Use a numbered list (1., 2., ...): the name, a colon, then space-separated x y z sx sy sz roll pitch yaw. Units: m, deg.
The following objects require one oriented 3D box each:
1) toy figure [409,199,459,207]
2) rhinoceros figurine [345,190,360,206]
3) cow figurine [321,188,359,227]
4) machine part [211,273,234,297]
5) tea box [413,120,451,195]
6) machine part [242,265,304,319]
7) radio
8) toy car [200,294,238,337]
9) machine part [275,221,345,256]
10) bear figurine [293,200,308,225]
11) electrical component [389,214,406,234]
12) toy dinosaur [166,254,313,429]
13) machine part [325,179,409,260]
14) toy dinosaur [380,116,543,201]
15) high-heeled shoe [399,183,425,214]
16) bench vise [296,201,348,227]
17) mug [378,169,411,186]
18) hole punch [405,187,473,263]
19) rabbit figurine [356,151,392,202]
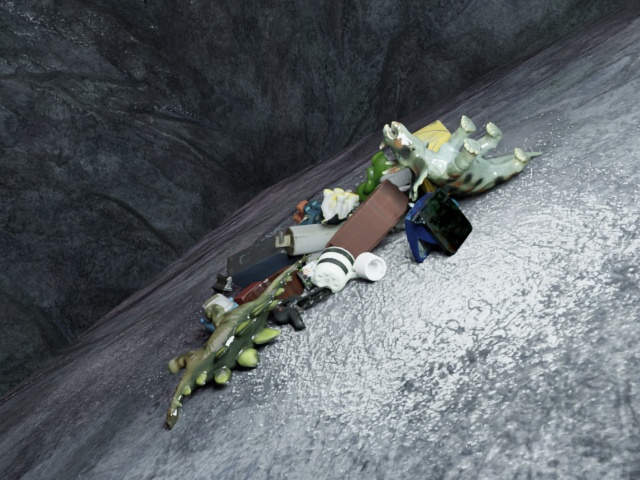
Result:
1. toy figure: 0.257 -0.068 1.233 0.058 0.064 0.154 -63 18 -10
2. rhinoceros figurine: 0.063 -0.104 1.792 0.112 0.073 0.190 -23 16 40
3. cow figurine: 0.056 -0.082 1.412 0.068 0.098 0.167 20 12 21
4. machine part: -0.277 0.165 1.489 0.039 0.138 0.084 13 -3 -44
5. tea box: 0.268 -0.178 1.245 0.098 0.169 0.068 -30 42 7
6. machine part: -0.116 0.137 1.362 0.179 0.056 0.179 -32 14 8
7. radio: -0.148 0.063 1.516 0.230 0.131 0.073 -27 54 27
8. toy car: -0.257 0.193 1.385 0.109 0.103 0.162 -37 12 -16
9. machine part: -0.003 -0.004 1.420 0.243 0.079 0.079 -8 3 -23
10. bear figurine: -0.091 -0.015 1.722 0.196 0.132 0.120 -33 -15 -19
11. electrical component: 0.197 -0.039 1.351 0.063 0.021 0.094 -40 16 -28
12. toy dinosaur: -0.175 0.197 1.158 0.199 0.105 0.471 -9 38 45
13. machine part: 0.116 -0.040 1.287 0.201 0.087 0.201 -49 0 24
14. toy dinosaur: 0.312 -0.155 1.163 0.404 0.131 0.192 9 -38 -35
15. high-heeled shoe: 0.257 -0.127 1.411 0.249 0.086 0.145 -6 27 50
16. bench vise: 0.036 -0.048 1.573 0.241 0.128 0.223 9 29 40
17. mug: 0.217 -0.137 1.479 0.109 0.107 0.081 -33 11 18
18. hole punch: 0.222 -0.028 1.067 0.142 0.115 0.092 -41 7 -35
19. rabbit figurine: 0.190 -0.181 1.766 0.170 0.121 0.159 -47 15 20
